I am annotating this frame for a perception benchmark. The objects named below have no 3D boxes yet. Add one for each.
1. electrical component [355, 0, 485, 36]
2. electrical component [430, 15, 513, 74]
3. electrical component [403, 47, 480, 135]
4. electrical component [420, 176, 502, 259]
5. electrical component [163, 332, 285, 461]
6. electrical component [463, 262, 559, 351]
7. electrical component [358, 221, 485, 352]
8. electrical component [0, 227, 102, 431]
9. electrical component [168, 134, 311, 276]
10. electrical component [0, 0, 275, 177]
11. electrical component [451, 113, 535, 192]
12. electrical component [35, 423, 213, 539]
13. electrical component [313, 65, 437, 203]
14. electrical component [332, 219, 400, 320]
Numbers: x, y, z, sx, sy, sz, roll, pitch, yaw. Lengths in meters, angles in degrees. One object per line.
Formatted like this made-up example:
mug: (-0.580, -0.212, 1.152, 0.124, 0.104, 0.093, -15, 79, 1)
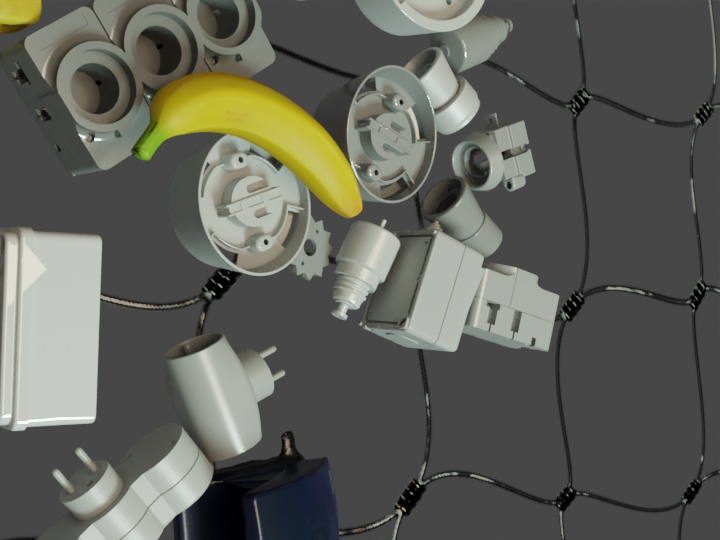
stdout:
electrical component: (0.039, -0.230, 0.816, 0.108, 0.060, 0.108, 0, 91, -35)
electrical component: (0.092, -0.186, 0.866, 0.078, 0.040, 0.040, -28, 106, -32)
electrical component: (0.061, -0.139, 0.842, 0.055, 0.045, 0.045, 44, 66, -28)
electrical component: (0.084, -0.038, 0.862, 0.065, 0.044, 0.044, 44, 66, -32)
electrical component: (-0.086, 0.079, 0.740, 0.079, 0.043, 0.077, -27, 106, -32)
electrical component: (0.113, 0.028, 0.876, 0.089, 0.050, 0.055, 19, 80, -34)
electrical component: (0.052, 0.011, 0.826, 0.061, 0.062, 0.096, 26, 76, -33)
electrical component: (-0.197, 0.032, 0.621, 0.056, 0.109, 0.108, 3, 89, -38)
electrical component: (-0.079, -0.046, 0.731, 0.099, 0.064, 0.099, 0, 90, -35)
electrical component: (-0.138, -0.137, 0.690, 0.150, 0.062, 0.089, -39, 112, -29)
electrical component: (0.107, -0.092, 0.876, 0.055, 0.048, 0.066, -24, 104, -41)
electrical component: (-0.164, 0.145, 0.679, 0.138, 0.052, 0.073, -45, 114, -27)
electrical component: (0.013, -0.098, 0.796, 0.099, 0.064, 0.099, 0, 90, -35)
electrical component: (0.000, 0.000, 0.802, 0.040, 0.040, 0.078, 34, 72, -31)
